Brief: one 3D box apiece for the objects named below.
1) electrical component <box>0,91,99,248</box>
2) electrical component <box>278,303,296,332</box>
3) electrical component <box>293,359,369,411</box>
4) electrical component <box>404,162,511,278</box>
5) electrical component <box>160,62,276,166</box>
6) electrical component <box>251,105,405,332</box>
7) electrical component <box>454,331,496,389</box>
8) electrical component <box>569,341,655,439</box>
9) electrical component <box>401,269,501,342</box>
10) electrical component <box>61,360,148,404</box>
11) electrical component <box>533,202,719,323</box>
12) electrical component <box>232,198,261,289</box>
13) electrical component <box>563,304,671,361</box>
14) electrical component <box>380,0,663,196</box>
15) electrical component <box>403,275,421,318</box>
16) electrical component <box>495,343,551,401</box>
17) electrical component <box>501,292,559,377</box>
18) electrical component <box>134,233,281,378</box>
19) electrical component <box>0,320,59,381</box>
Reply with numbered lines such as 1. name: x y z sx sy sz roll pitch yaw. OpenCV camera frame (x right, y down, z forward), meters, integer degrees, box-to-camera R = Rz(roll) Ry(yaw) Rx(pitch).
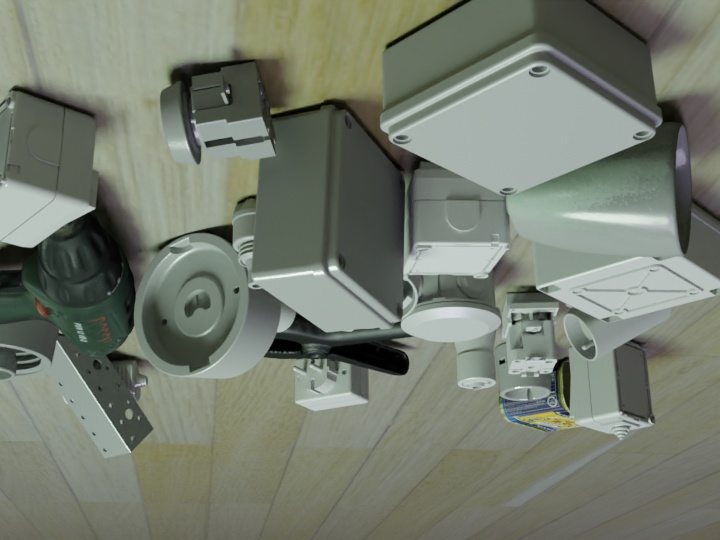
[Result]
1. electrical component: -0.203 -0.055 0.652 0.061 0.061 0.096 17 152 -37
2. electrical component: -0.084 0.030 0.894 0.044 0.044 0.065 -15 158 32
3. electrical component: -0.037 0.105 1.070 0.066 0.047 0.077 -12 155 26
4. electrical component: 0.062 -0.032 0.728 0.062 0.061 0.096 0 166 -4
5. electrical component: -0.080 -0.086 0.605 0.055 0.048 0.066 -10 157 2
6. electrical component: -0.017 -0.028 0.664 0.056 0.108 0.109 -7 157 22
7. electrical component: 0.105 0.075 0.977 0.044 0.065 0.044 -1 158 0
8. electrical component: 0.242 0.119 1.047 0.062 0.096 0.061 20 150 -40
9. electrical component: 0.073 0.025 0.871 0.080 0.051 0.080 -1 158 0
10. electrical component: -0.255 0.113 1.087 0.081 0.043 0.043 -2 158 3
11. electrical component: 0.198 -0.010 0.784 0.109 0.056 0.109 -19 151 38
12. electrical component: -0.072 -0.017 0.750 0.035 0.061 0.035 -1 157 -1
13. electrical component: 0.202 0.034 0.891 0.077 0.043 0.079 -26 -157 -17
14. electrical component: 0.084 -0.095 0.571 0.109 0.056 0.109 20 150 -41
15. electrical component: 0.000 0.000 0.823 0.099 0.064 0.099 2 144 1
16. electrical component: 0.162 0.100 1.064 0.055 0.047 0.055 -1 158 0
17. electrical component: 0.148 0.057 0.936 0.042 0.063 0.081 -3 157 2
18. electrical component: -0.110 0.031 0.814 0.108 0.108 0.060 -13 161 28
19. electrical component: -0.318 0.063 0.938 0.108 0.060 0.108 0 157 0
